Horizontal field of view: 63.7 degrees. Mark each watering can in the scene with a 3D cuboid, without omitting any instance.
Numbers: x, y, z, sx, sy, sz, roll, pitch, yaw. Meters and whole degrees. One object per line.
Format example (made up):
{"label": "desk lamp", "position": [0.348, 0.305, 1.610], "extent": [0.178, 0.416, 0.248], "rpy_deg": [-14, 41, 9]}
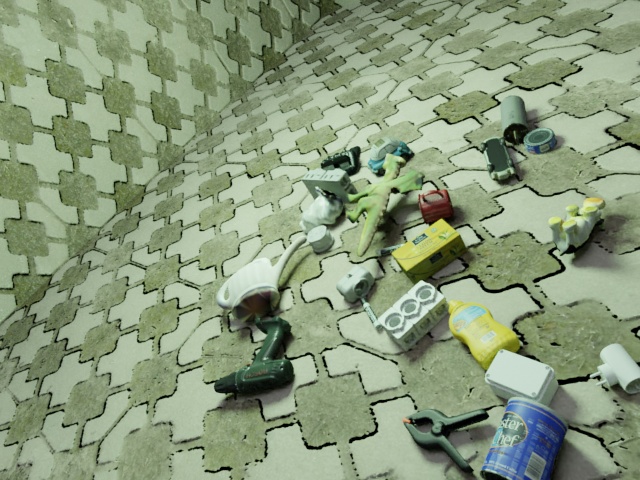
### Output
{"label": "watering can", "position": [-0.174, 0.123, 1.605], "extent": [0.347, 0.102, 0.229], "rpy_deg": [-32, 34, 4]}

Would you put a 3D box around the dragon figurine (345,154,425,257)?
{"label": "dragon figurine", "position": [0.205, -0.129, 1.541], "extent": [0.240, 0.121, 0.420], "rpy_deg": [-36, 29, 27]}

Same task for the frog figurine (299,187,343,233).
{"label": "frog figurine", "position": [0.005, -0.088, 1.752], "extent": [0.139, 0.122, 0.158], "rpy_deg": [35, 108, 47]}
